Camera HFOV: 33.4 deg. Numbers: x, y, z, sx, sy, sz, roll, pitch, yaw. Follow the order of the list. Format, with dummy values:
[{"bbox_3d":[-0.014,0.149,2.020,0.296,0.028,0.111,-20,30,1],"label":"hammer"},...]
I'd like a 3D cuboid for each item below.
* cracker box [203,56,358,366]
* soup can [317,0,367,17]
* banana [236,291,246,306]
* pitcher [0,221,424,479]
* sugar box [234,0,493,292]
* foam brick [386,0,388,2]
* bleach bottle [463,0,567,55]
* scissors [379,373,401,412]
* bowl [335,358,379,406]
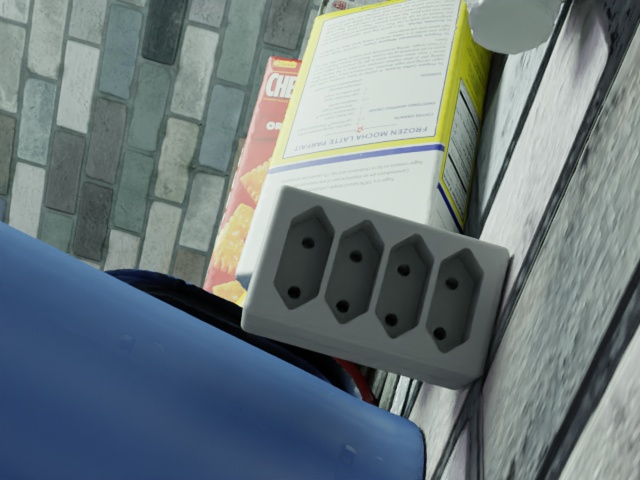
[{"bbox_3d":[-0.005,0.001,0.772,0.164,0.072,0.213,40,-117,-63],"label":"cracker box"},{"bbox_3d":[0.043,-0.138,0.802,0.068,0.102,0.068,-167,93,-88],"label":"soup can"},{"bbox_3d":[-0.018,0.028,0.642,0.197,0.037,0.070,-50,0,-15],"label":"banana"},{"bbox_3d":[-0.088,0.073,0.444,0.145,0.242,0.149,-61,7,-9],"label":"pitcher"},{"bbox_3d":[0.027,-0.044,0.516,0.048,0.093,0.176,54,-141,-44],"label":"sugar box"},{"bbox_3d":[0.082,-0.198,0.969,0.051,0.053,0.078,114,172,-83],"label":"foam brick"},{"bbox_3d":[0.083,-0.170,0.418,0.103,0.068,0.250,105,178,-59],"label":"bleach bottle"},{"bbox_3d":[0.022,0.117,0.538,0.096,0.016,0.201,110,176,-73],"label":"scissors"},{"bbox_3d":[-0.005,0.130,0.619,0.162,0.055,0.162,-169,95,-89],"label":"bowl"}]
